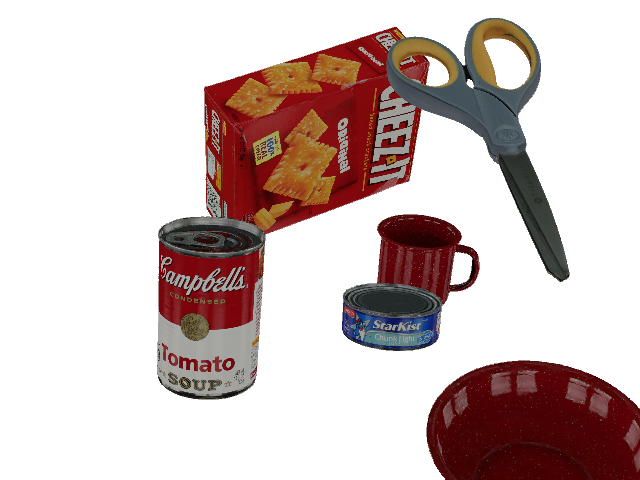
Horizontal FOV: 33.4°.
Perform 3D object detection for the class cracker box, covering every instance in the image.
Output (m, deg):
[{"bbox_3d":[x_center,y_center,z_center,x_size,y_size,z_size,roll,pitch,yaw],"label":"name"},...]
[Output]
[{"bbox_3d":[-0.005,-0.100,1.049,0.213,0.164,0.072,-21,53,-22],"label":"cracker box"}]

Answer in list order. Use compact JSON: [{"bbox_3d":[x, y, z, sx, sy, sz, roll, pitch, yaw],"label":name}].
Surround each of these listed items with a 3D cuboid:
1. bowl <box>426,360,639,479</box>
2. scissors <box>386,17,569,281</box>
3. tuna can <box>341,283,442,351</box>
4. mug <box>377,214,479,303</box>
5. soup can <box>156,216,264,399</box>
[{"bbox_3d":[0.156,0.159,0.765,0.162,0.055,0.162,-1,36,0],"label":"bowl"},{"bbox_3d":[0.078,-0.056,0.562,0.096,0.201,0.016,4,-45,6],"label":"scissors"},{"bbox_3d":[0.061,0.065,0.919,0.086,0.034,0.086,3,15,-1],"label":"tuna can"},{"bbox_3d":[0.118,0.027,1.190,0.117,0.081,0.093,6,25,3],"label":"mug"},{"bbox_3d":[-0.072,0.043,0.692,0.068,0.102,0.068,4,20,-2],"label":"soup can"}]
